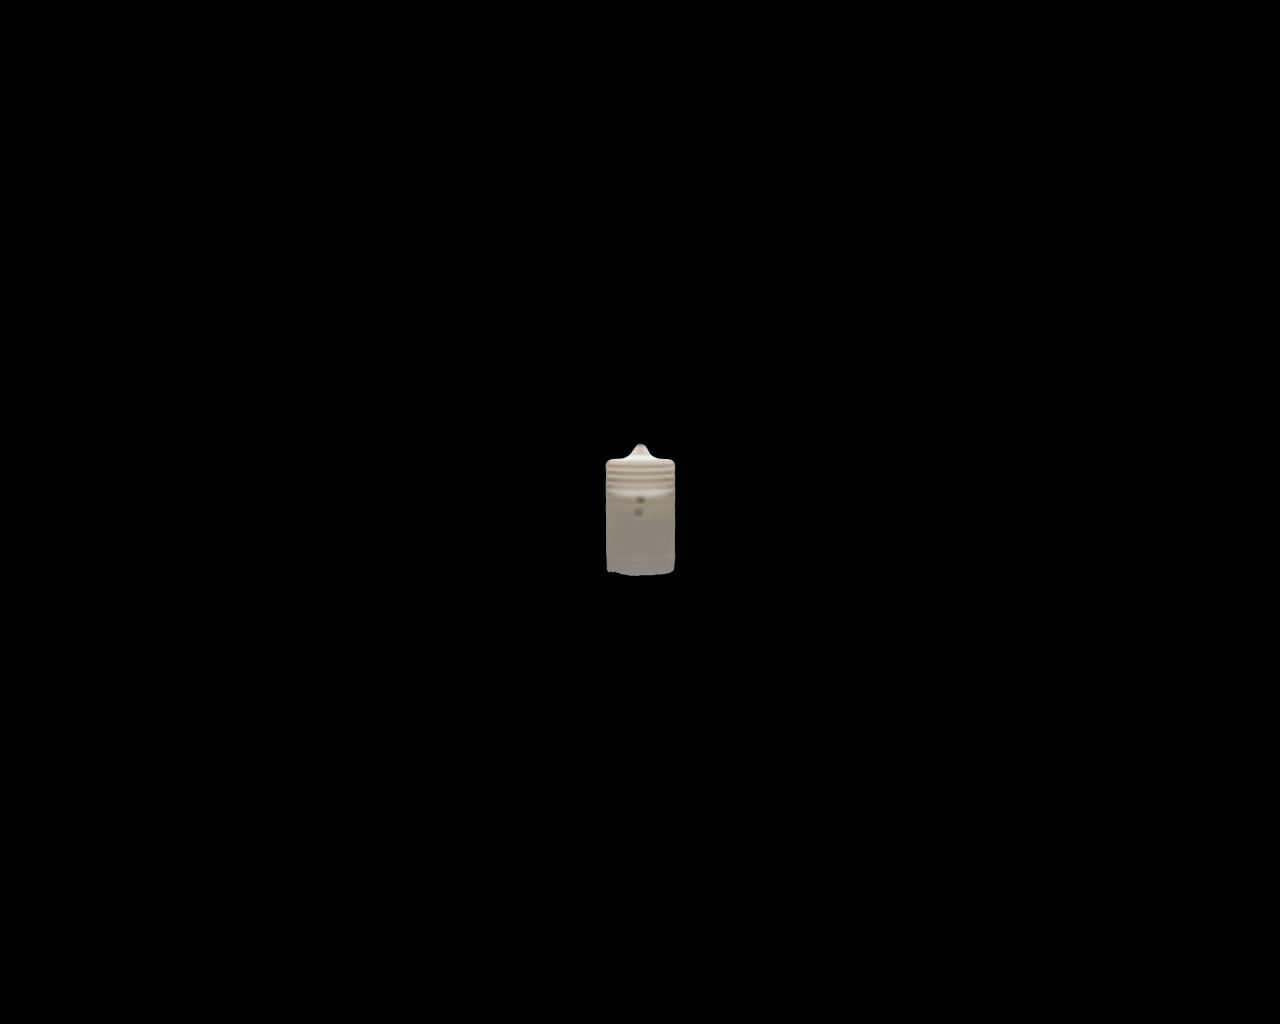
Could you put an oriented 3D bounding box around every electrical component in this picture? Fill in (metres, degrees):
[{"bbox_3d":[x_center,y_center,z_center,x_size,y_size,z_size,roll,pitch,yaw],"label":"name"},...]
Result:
[{"bbox_3d":[0.001,-0.003,0.650,0.043,0.081,0.043,0,4,0],"label":"electrical component"}]
